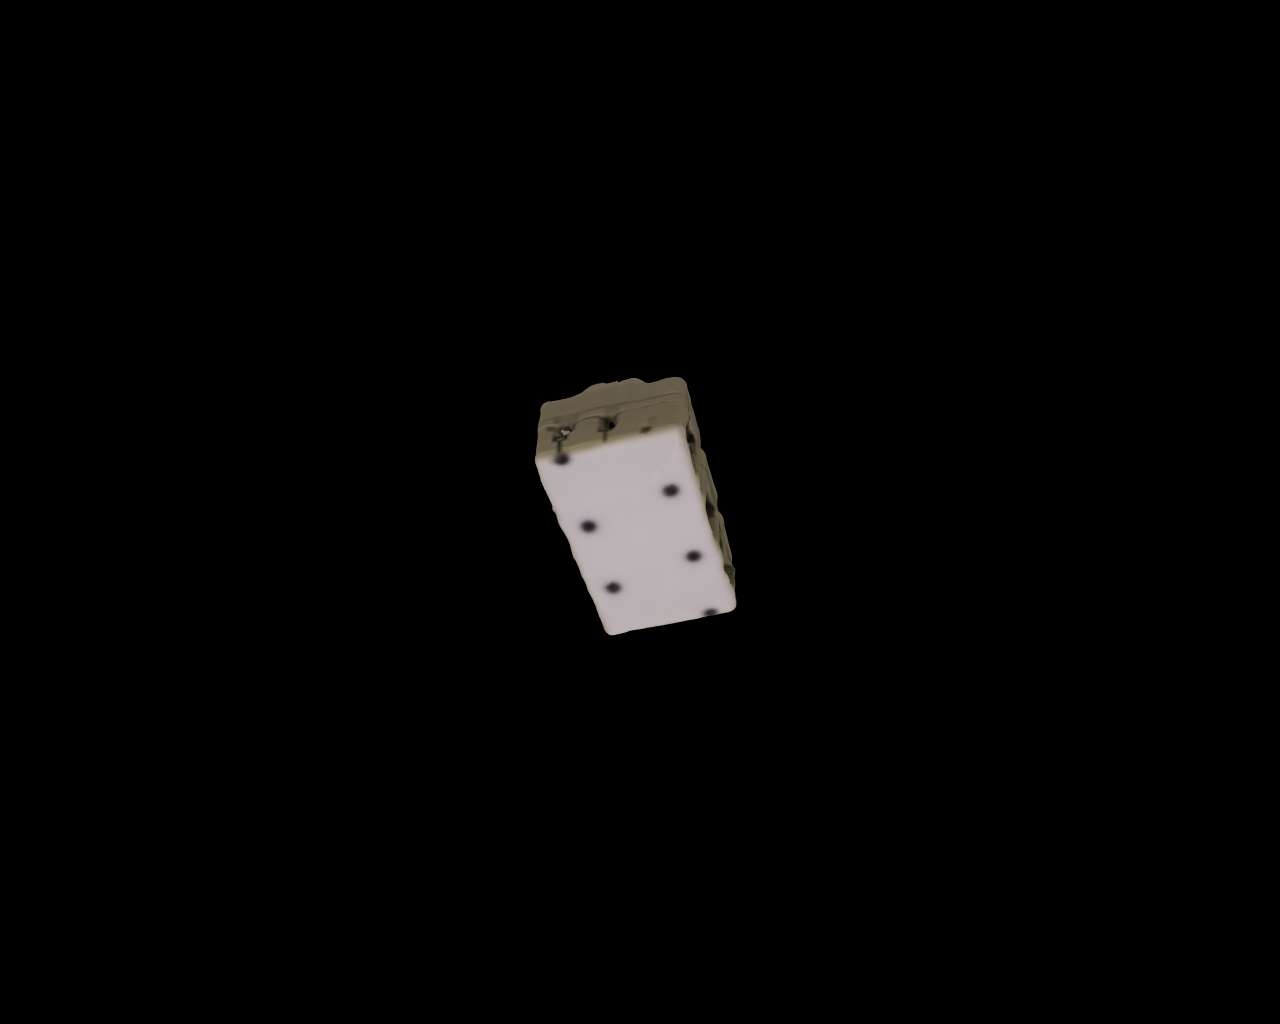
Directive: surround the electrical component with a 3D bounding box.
[{"bbox_3d":[0.001,-0.003,0.650,0.089,0.150,0.062,-11,39,9],"label":"electrical component"}]
